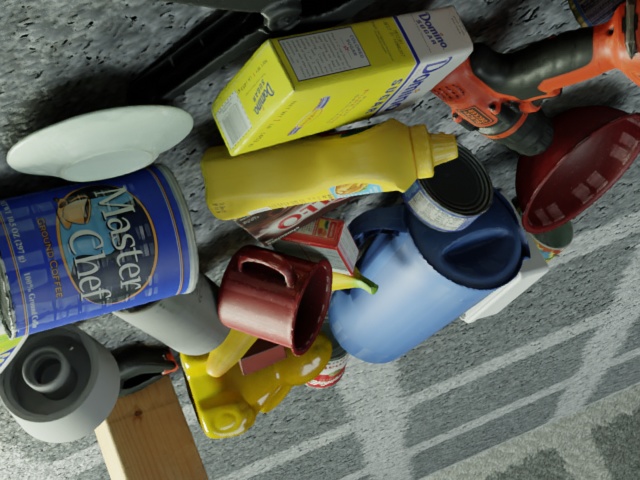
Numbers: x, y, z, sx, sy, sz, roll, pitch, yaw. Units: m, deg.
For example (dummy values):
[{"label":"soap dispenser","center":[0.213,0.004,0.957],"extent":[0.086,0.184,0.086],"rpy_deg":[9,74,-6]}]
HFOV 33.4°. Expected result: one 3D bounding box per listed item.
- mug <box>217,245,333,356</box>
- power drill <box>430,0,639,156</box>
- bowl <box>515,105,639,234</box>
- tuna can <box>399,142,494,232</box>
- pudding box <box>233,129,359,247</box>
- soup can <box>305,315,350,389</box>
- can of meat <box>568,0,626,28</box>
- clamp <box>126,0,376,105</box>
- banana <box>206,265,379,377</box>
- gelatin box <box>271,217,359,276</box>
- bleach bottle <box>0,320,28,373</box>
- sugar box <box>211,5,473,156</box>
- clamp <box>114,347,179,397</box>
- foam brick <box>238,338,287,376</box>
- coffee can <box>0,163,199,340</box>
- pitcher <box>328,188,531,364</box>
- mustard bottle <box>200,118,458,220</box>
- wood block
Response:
[{"label":"mug","center":[-0.044,0.046,0.984],"extent":[0.082,0.093,0.117],"rpy_deg":[16,153,18]},{"label":"power drill","center":[0.194,-0.121,0.837],"extent":[0.188,0.057,0.184],"rpy_deg":[-10,159,37]},{"label":"bowl","center":[0.250,-0.081,1.070],"extent":[0.162,0.055,0.162],"rpy_deg":[-29,152,-17]},{"label":"tuna can","center":[0.115,-0.050,0.986],"extent":[0.085,0.086,0.034],"rpy_deg":[-8,155,-35]},{"label":"pudding box","center":[-0.019,-0.044,0.923],"extent":[0.113,0.039,0.090],"rpy_deg":[-27,159,7]},{"label":"soup can","center":[0.004,0.136,1.324],"extent":[0.068,0.068,0.102],"rpy_deg":[-18,157,-15]},{"label":"can of meat","center":[0.252,-0.196,0.834],"extent":[0.101,0.057,0.084],"rpy_deg":[3,148,-48]},{"label":"clamp","center":[-0.034,-0.152,0.657],"extent":[0.210,0.036,0.164],"rpy_deg":[-22,165,-5]},{"label":"banana","center":[-0.038,0.066,1.068],"extent":[0.198,0.069,0.037],"rpy_deg":[-30,134,15]},{"label":"gelatin box","center":[-0.007,0.001,1.005],"extent":[0.073,0.030,0.089],"rpy_deg":[11,165,16]},{"label":"bleach bottle","center":[-0.305,0.094,0.917],"extent":[0.102,0.068,0.251],"rpy_deg":[-11,157,-31]},{"label":"sugar box","center":[0.018,-0.113,0.748],"extent":[0.175,0.048,0.093],"rpy_deg":[-17,167,-37]},{"label":"clamp","center":[-0.240,0.158,1.159],"extent":[0.171,0.039,0.120],"rpy_deg":[-7,155,-38]},{"label":"foam brick","center":[-0.072,0.094,1.135],"extent":[0.051,0.078,0.053],"rpy_deg":[-20,158,-8]},{"label":"coffee can","center":[-0.173,0.007,0.795],"extent":[0.140,0.103,0.103],"rpy_deg":[-15,156,-22]},{"label":"pitcher","center":[0.091,0.038,1.128],"extent":[0.144,0.149,0.243],"rpy_deg":[-39,174,-36]},{"label":"mustard bottle","center":[0.010,-0.057,0.821],"extent":[0.191,0.058,0.096],"rpy_deg":[-8,178,6]},{"label":"wood block","center":[-0.188,0.257,1.214],"extent":[0.090,0.206,0.090],"rpy_deg":[-15,156,-22]}]
